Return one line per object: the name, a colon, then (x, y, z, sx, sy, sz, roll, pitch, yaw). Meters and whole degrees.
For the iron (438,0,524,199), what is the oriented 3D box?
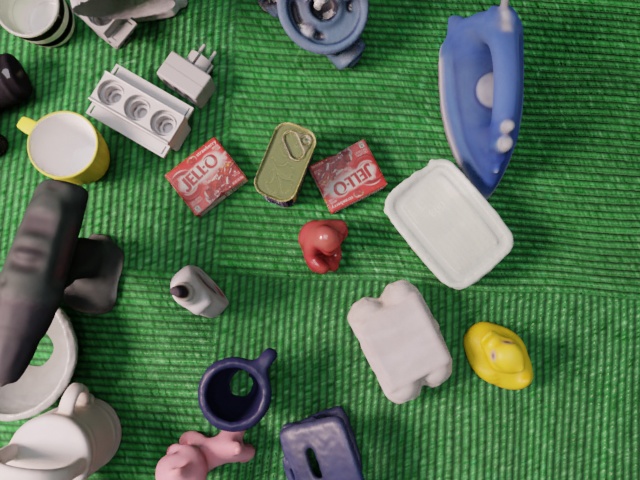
iron: (0.231, -0.190, 0.758, 0.118, 0.141, 0.258, -2, 86, -1)

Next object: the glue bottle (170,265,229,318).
glue bottle: (-0.159, 0.065, 0.715, 0.078, 0.173, 0.037, 44, 86, 3)

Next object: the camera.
camera: (-0.464, -0.187, 0.764, 0.137, 0.101, 0.143, -21, 86, -2)

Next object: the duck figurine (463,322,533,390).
duck figurine: (0.245, 0.157, 0.760, 0.077, 0.086, 0.104, -43, 87, -4)

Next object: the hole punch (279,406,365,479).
hole punch: (0.002, 0.285, 0.743, 0.101, 0.091, 0.109, -19, 86, -2)

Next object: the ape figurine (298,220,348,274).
ape figurine: (0.007, 0.003, 0.764, 0.078, 0.092, 0.076, -43, 87, -4)

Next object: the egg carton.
egg carton: (0.109, 0.135, 0.767, 0.107, 0.069, 0.150, -27, 87, -3)

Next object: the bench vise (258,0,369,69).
bench vise: (-0.028, -0.321, 0.723, 0.207, 0.219, 0.121, 27, 86, 1)

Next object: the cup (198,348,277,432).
cup: (-0.097, 0.183, 0.747, 0.091, 0.095, 0.118, 41, 86, 2)

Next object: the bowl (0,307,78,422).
bowl: (-0.391, 0.147, 0.754, 0.167, 0.074, 0.167, 0, 86, -1)

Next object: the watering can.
watering can: (-0.318, 0.265, 0.687, 0.101, 0.194, 0.173, -7, 86, -1)

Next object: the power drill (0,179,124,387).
power drill: (-0.314, 0.048, 0.696, 0.075, 0.208, 0.230, 9, 86, 0)

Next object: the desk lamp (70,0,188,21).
desk lamp: (-0.244, -0.358, 0.725, 0.118, 0.213, 0.203, -8, 86, -1)

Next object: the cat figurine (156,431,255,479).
cat figurine: (-0.151, 0.283, 0.727, 0.128, 0.117, 0.067, -21, 86, -2)
